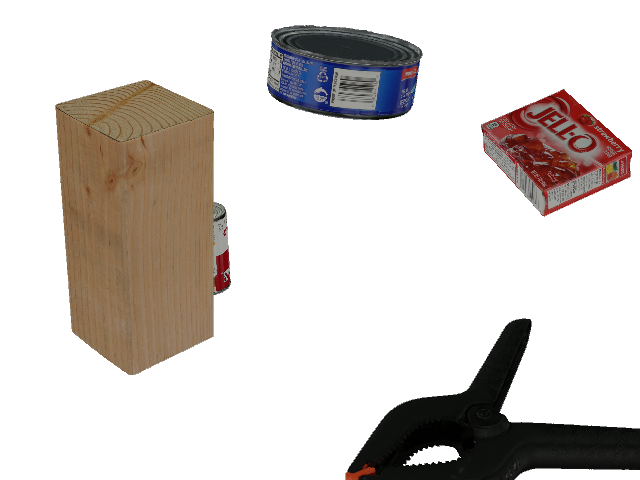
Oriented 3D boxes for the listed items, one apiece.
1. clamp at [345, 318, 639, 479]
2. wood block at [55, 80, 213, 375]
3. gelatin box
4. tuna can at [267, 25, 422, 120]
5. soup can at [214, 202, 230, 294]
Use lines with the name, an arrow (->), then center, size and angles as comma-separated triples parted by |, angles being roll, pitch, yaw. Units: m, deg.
clamp -> 0.104, 0.119, 0.696 | 0.209, 0.036, 0.165 | -14, 32, -18
wood block -> -0.146, -0.010, 0.857 | 0.090, 0.206, 0.090 | -24, 39, -39
gelatin box -> 0.170, -0.066, 0.777 | 0.073, 0.030, 0.089 | -23, 46, -9
tuna can -> 0.013, -0.096, 0.604 | 0.086, 0.034, 0.086 | 6, 22, -3
soup can -> -0.148, 0.009, 1.328 | 0.068, 0.102, 0.068 | -1, 25, 0
